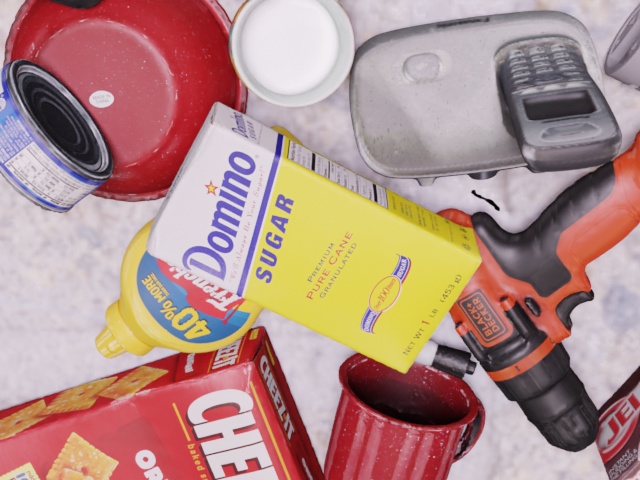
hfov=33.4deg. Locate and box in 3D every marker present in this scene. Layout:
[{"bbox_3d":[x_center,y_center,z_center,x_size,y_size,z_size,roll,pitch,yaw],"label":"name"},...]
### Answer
[{"bbox_3d":[0.046,0.066,0.710,0.121,0.020,0.020,19,108,7],"label":"marker"}]

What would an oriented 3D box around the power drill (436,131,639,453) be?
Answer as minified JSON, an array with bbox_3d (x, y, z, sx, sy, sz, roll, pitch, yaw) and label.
[{"bbox_3d":[0.174,0.027,0.664,0.188,0.057,0.184,-33,100,21],"label":"power drill"}]

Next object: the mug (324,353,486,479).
[{"bbox_3d":[0.059,0.130,0.709,0.117,0.093,0.081,-2,118,-32],"label":"mug"}]

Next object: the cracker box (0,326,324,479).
[{"bbox_3d":[-0.113,0.173,0.739,0.214,0.072,0.164,-18,105,10],"label":"cracker box"}]

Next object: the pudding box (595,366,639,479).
[{"bbox_3d":[0.225,0.107,0.678,0.039,0.090,0.114,37,106,-8],"label":"pudding box"}]

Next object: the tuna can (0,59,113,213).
[{"bbox_3d":[-0.157,-0.059,0.604,0.034,0.086,0.086,-35,101,13],"label":"tuna can"}]

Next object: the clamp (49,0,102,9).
[{"bbox_3d":[-0.204,-0.173,0.641,0.172,0.039,0.120,-20,72,14],"label":"clamp"}]

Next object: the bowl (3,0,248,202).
[{"bbox_3d":[-0.128,-0.095,0.665,0.162,0.055,0.162,2,108,5],"label":"bowl"}]

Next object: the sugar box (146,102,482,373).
[{"bbox_3d":[-0.004,0.001,0.628,0.176,0.048,0.093,24,113,-13],"label":"sugar box"}]

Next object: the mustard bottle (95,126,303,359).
[{"bbox_3d":[-0.071,0.018,0.694,0.192,0.058,0.096,-36,107,15],"label":"mustard bottle"}]
